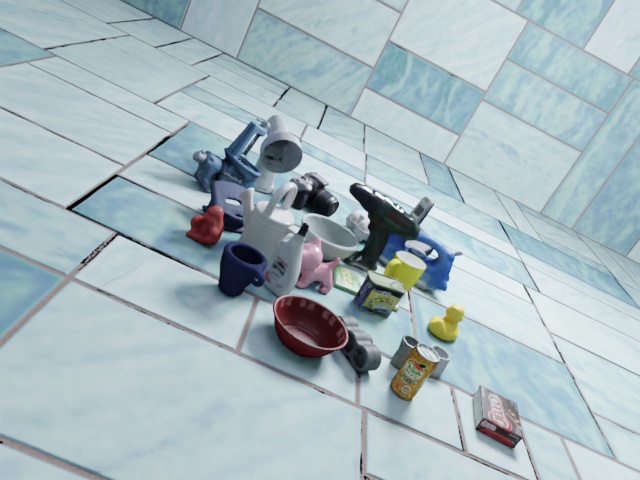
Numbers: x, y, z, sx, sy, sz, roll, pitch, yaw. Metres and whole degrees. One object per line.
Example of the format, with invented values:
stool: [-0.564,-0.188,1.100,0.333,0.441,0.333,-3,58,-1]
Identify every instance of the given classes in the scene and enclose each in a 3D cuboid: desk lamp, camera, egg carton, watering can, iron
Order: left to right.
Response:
watering can: [-0.116,-0.053,1.312,0.173,0.194,0.101,27,23,-3]
desk lamp: [-0.145,-0.244,1.659,0.118,0.213,0.202,15,26,-28]
camera: [-0.013,-0.137,1.728,0.136,0.101,0.144,38,25,23]
egg carton: [0.151,-0.038,1.747,0.151,0.069,0.107,8,30,-40]
iron: [0.273,0.034,1.640,0.258,0.141,0.119,31,23,6]

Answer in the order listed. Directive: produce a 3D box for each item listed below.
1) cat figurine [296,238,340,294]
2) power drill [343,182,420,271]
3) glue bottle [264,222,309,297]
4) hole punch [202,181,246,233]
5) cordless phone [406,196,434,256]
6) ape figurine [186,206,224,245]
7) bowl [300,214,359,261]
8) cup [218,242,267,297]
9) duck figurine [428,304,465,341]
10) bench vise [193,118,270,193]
cat figurine: [-0.012,0.052,1.307,0.128,0.117,0.067,14,26,-31]
power drill: [0.141,-0.026,1.529,0.230,0.208,0.075,21,23,-17]
glue bottle: [-0.065,0.035,1.211,0.078,0.173,0.037,37,24,21]
hole punch: [-0.217,-0.081,1.390,0.109,0.091,0.100,11,28,-36]
cordless phone: [0.309,-0.035,1.770,0.094,0.185,0.147,10,29,-37]
ape figurine: [-0.243,-0.036,1.266,0.076,0.092,0.077,7,31,-41]
bowl: [0.014,0.005,1.492,0.168,0.074,0.167,24,23,-10]
cup: [-0.155,0.072,1.132,0.092,0.095,0.117,1,34,-47]
duck figurine: [0.323,0.197,1.424,0.105,0.086,0.077,-2,37,-50]
bench vise: [-0.221,-0.221,1.514,0.121,0.219,0.208,38,24,22]
